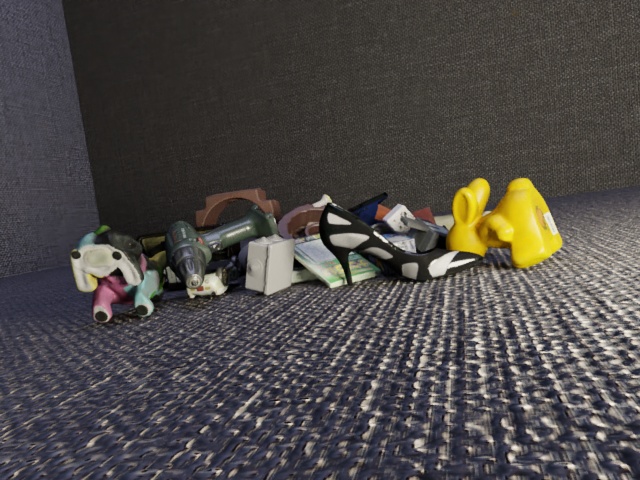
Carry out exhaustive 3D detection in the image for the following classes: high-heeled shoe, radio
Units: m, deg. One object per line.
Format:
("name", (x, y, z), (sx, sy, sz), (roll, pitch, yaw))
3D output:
("high-heeled shoe", (0.123, -0.006, 0.857), (0.249, 0.145, 0.086), (-9, 4, 14))
("radio", (-0.300, 0.037, 1.250), (0.230, 0.131, 0.073), (-7, 4, 11))

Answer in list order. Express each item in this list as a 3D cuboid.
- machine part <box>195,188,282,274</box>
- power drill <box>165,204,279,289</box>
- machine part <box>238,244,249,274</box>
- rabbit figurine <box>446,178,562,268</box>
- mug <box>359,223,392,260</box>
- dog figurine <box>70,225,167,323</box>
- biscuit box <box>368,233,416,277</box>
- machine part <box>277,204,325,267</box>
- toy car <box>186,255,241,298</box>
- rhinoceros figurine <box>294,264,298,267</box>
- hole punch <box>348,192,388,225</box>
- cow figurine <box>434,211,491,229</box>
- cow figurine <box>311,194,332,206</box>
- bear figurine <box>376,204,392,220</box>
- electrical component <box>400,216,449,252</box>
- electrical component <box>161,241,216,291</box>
("machine part", (-0.191, -0.018, 1.310), (0.202, 0.200, 0.087), (-8, 1, 9))
("power drill", (-0.182, 0.010, 0.995), (0.207, 0.085, 0.232), (-25, 29, -20))
("machine part", (-0.128, 0.046, 1.139), (0.079, 0.079, 0.243), (-9, 4, -13))
("rabbit figurine", (0.272, -0.017, 0.862), (0.173, 0.162, 0.122), (-28, 2, 41))
("mug", (0.127, 0.008, 1.173), (0.109, 0.080, 0.107), (0, -4, -20))
("dog figurine", (-0.337, 0.045, 0.953), (0.108, 0.191, 0.219), (-15, 19, 2))
("biscuit box", (0.131, 0.025, 1.008), (0.059, 0.062, 0.203), (-9, 3, -2))
("machine part", (-0.002, -0.003, 1.113), (0.179, 0.056, 0.179), (6, 39, -5))
("toy car", (-0.207, 0.071, 1.058), (0.074, 0.056, 0.202), (-6, 7, 4))
("rhinoceros figurine", (-0.059, 0.017, 1.230), (0.073, 0.112, 0.190), (20, -7, 5))
("hole punch", (0.109, -0.041, 1.244), (0.116, 0.092, 0.142), (-22, -4, -17))
("cow figurine", (0.321, -0.027, 1.246), (0.195, 0.085, 0.127), (-9, 9, 14))
("cow figurine", (-0.013, -0.041, 1.324), (0.098, 0.068, 0.167), (-35, -9, -19))
("bear figurine", (0.106, -0.009, 1.360), (0.132, 0.120, 0.196), (35, 53, 17))
("electrical component", (0.193, -0.005, 0.973), (0.119, 0.047, 0.075), (11, 23, -30))
("electrical component", (-0.296, 0.049, 1.184), (0.134, 0.114, 0.058), (-6, 2, 10))
